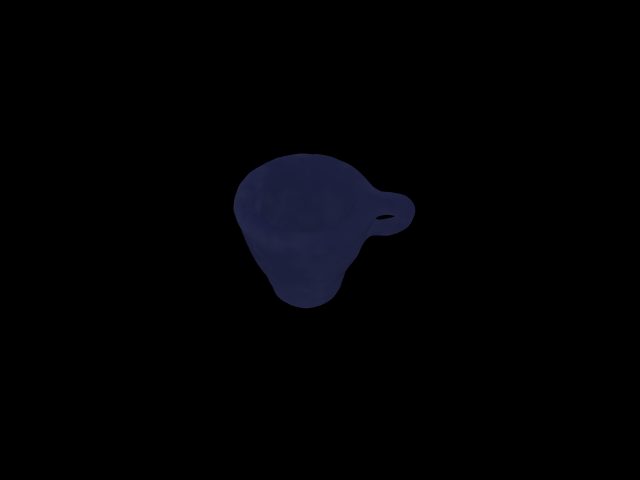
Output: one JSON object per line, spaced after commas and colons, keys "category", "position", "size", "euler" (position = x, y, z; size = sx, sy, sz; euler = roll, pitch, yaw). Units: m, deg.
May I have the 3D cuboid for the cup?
{"category": "cup", "position": [0.004, 0.001, 0.400], "size": [0.117, 0.095, 0.091], "euler": [0, 46, 0]}
